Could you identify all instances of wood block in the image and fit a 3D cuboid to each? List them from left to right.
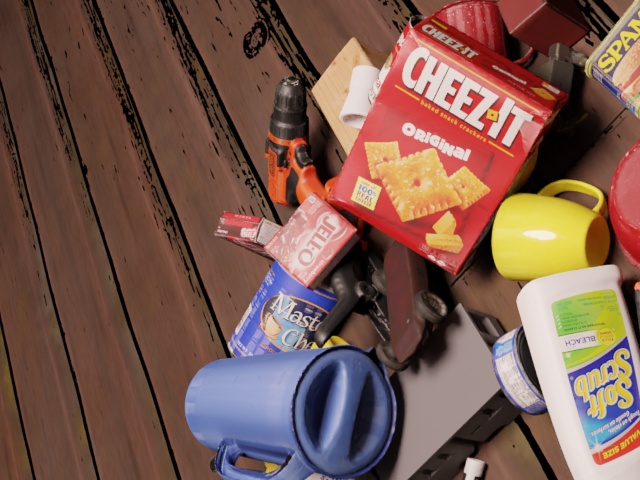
[{"bbox_3d":[0.080,-0.133,1.261,0.090,0.090,0.206,-50,45,25],"label":"wood block"}]

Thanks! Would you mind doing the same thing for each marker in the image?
[{"bbox_3d":[0.143,0.283,1.086,0.020,0.020,0.121,12,85,50],"label":"marker"}]

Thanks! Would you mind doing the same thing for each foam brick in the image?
[{"bbox_3d":[0.236,-0.238,1.132,0.051,0.078,0.053,-40,47,33],"label":"foam brick"}]

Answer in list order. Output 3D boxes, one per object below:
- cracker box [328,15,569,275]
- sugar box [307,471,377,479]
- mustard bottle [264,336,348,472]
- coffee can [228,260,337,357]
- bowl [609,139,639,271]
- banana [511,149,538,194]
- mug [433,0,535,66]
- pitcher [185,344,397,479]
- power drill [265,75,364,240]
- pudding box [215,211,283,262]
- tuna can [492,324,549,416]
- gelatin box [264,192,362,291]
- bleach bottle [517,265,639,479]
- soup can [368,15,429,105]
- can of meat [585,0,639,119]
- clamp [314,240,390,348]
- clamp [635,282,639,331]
[{"bbox_3d":[0.125,-0.092,1.089,0.164,0.072,0.214,33,124,10],"label":"cracker box"},{"bbox_3d":[-0.015,0.309,1.214,0.093,0.048,0.176,48,113,14],"label":"sugar box"},{"bbox_3d":[-0.012,0.213,1.260,0.096,0.058,0.192,45,111,38],"label":"mustard bottle"},{"bbox_3d":[-0.035,0.091,1.298,0.140,0.102,0.103,-60,41,14],"label":"coffee can"},{"bbox_3d":[0.323,-0.045,0.977,0.162,0.055,0.162,-22,60,43],"label":"bowl"},{"bbox_3d":[0.172,-0.063,1.153,0.069,0.037,0.198,46,129,0],"label":"banana"},{"bbox_3d":[0.182,-0.212,1.187,0.117,0.093,0.081,-7,72,10],"label":"mug"},{"bbox_3d":[-0.049,0.187,1.141,0.243,0.149,0.145,-10,81,53],"label":"pitcher"},{"bbox_3d":[-0.009,-0.088,1.322,0.188,0.057,0.184,53,150,44],"label":"power drill"},{"bbox_3d":[-0.064,0.001,1.356,0.090,0.113,0.039,11,81,50],"label":"pudding box"},{"bbox_3d":[0.205,0.124,1.024,0.034,0.086,0.086,-36,51,38],"label":"tuna can"},{"bbox_3d":[-0.008,0.001,1.221,0.073,0.030,0.089,42,91,21],"label":"gelatin box"},{"bbox_3d":[0.258,0.152,0.959,0.068,0.102,0.251,99,159,-64],"label":"bleach bottle"},{"bbox_3d":[0.103,-0.180,1.146,0.102,0.068,0.068,-59,39,36],"label":"soup can"},{"bbox_3d":[0.321,-0.173,1.028,0.102,0.057,0.084,-53,46,22],"label":"can of meat"},{"bbox_3d":[0.058,0.074,1.219,0.039,0.120,0.171,-51,19,42],"label":"clamp"},{"bbox_3d":[0.334,0.116,0.917,0.165,0.036,0.210,-58,40,17],"label":"clamp"}]
